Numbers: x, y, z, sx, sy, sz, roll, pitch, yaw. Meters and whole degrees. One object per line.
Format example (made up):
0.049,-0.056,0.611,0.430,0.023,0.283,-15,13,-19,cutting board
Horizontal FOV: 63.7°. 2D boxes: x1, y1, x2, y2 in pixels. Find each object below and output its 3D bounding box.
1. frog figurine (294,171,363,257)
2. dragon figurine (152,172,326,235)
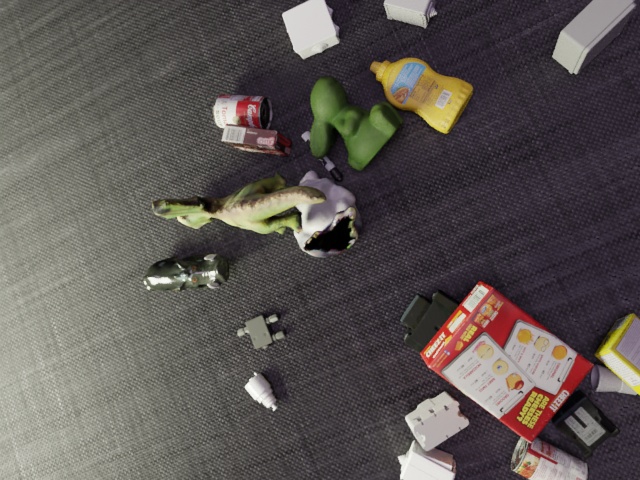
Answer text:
0.003,-0.049,0.982,0.136,0.121,0.163,-51,40,16,frog figurine
-0.166,-0.055,0.905,0.243,0.408,0.122,-8,90,-21,dragon figurine
